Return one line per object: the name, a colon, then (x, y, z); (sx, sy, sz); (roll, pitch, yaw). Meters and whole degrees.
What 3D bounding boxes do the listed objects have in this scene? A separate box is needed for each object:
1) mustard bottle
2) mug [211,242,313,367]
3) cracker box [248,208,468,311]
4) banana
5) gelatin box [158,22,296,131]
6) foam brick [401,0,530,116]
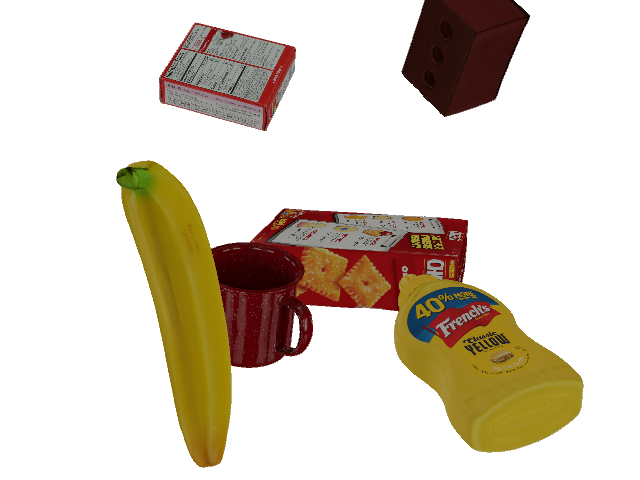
mustard bottle: (0.112, 0.081, 0.831); (0.096, 0.058, 0.192); (-17, 34, -17)
mug: (-0.054, 0.062, 0.934); (0.117, 0.081, 0.093); (23, 31, 31)
cracker box: (0.044, 0.021, 1.133); (0.214, 0.072, 0.164); (4, 15, 11)
banana: (-0.079, 0.032, 0.583); (0.037, 0.198, 0.069); (-1, 33, 17)
gelatin box: (-0.072, -0.128, 0.831); (0.089, 0.073, 0.030); (15, -39, 8)
foam brick: (0.098, -0.134, 0.734); (0.051, 0.053, 0.078); (-24, -31, -29)
